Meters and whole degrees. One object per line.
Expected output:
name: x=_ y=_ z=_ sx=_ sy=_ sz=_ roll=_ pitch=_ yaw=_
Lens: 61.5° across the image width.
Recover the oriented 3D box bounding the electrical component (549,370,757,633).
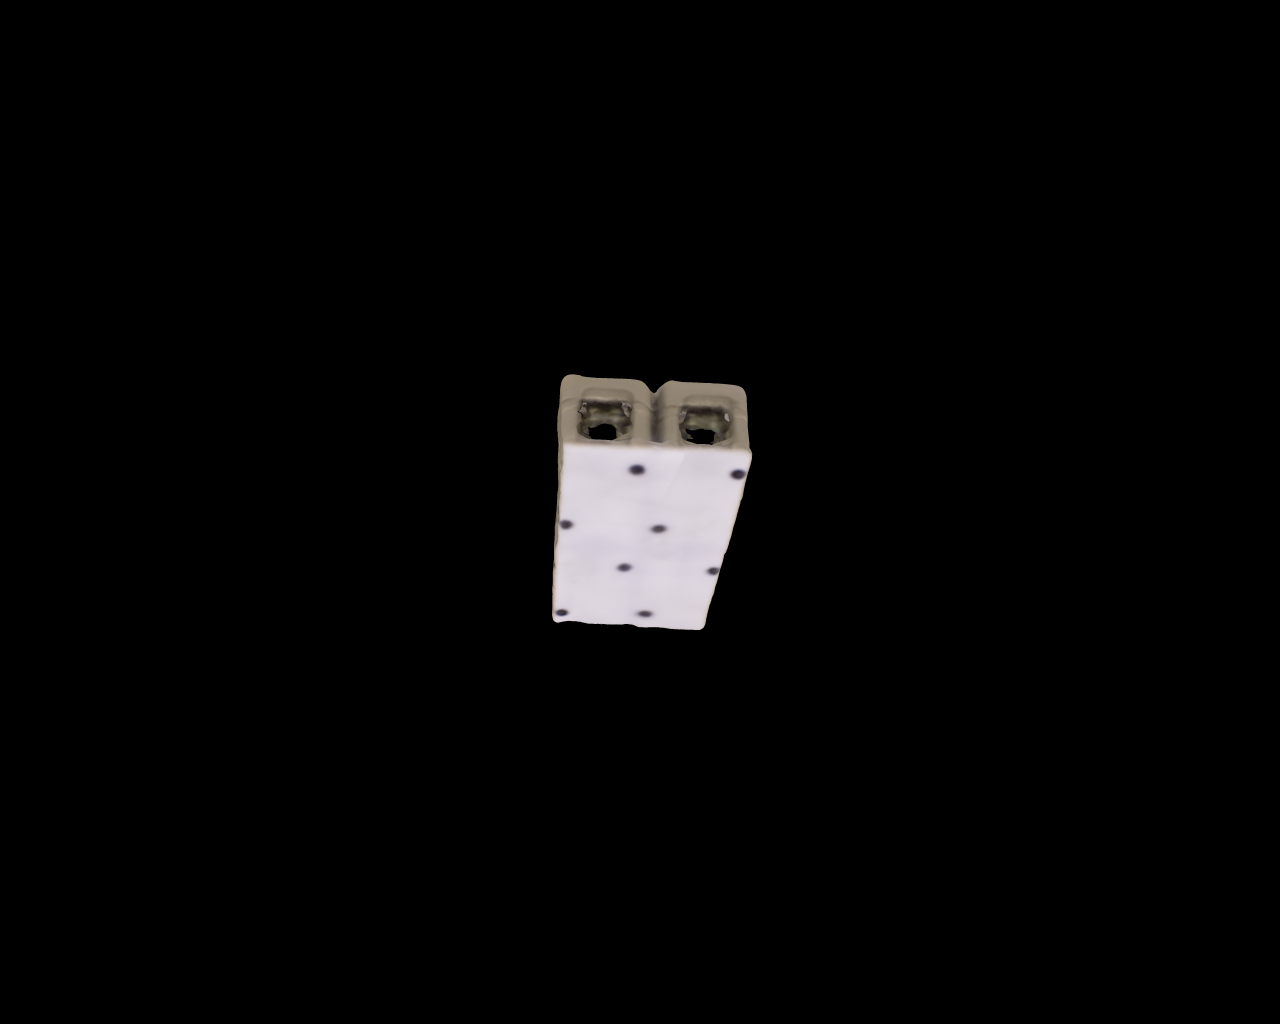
electrical component: x=0.001 y=-0.003 z=0.650 sx=0.105 sy=0.060 sz=0.186 roll=3 pitch=-37 yaw=-4
